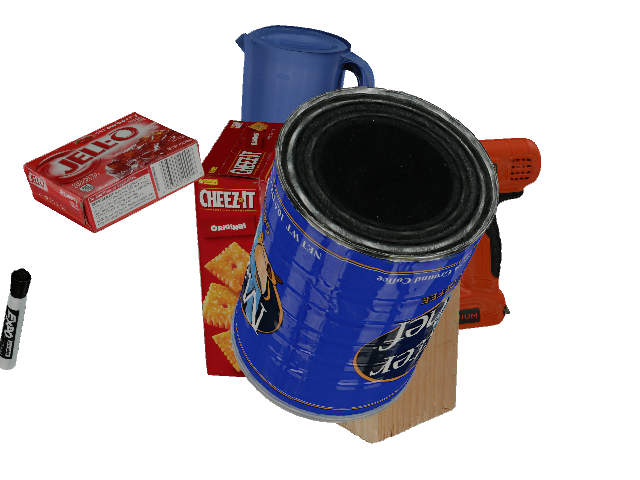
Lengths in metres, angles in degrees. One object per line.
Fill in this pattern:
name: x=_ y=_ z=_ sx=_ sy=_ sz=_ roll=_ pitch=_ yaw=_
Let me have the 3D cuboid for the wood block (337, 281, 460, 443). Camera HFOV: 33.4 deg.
wood block: x=0.043 y=0.030 z=0.791 sx=0.090 sy=0.206 sz=0.090 roll=-15 pitch=24 yaw=-37

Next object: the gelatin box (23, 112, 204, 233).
gelatin box: x=-0.131 y=-0.045 z=0.677 sx=0.089 sy=0.030 sz=0.073 roll=-31 pitch=38 yaw=-31

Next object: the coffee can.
coffee can: x=0.016 y=0.011 z=0.523 sx=0.102 sy=0.103 sz=0.140 roll=0 pitch=-38 yaw=-15

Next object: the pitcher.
pitcher: x=-0.032 y=-0.141 z=1.350 sx=0.144 sy=0.243 sz=0.149 roll=-3 pitch=25 yaw=-22

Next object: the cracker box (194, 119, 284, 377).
cracker box: x=-0.072 y=0.006 z=1.073 sx=0.072 sy=0.214 sz=0.164 roll=3 pitch=25 yaw=6

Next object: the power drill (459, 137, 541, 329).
power drill: x=0.113 y=-0.006 z=1.009 sx=0.184 sy=0.188 sz=0.057 roll=-4 pitch=26 yaw=-10

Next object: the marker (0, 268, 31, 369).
marker: x=-0.299 y=0.077 z=1.043 sx=0.020 sy=0.121 sz=0.020 roll=14 pitch=33 yaw=-9
